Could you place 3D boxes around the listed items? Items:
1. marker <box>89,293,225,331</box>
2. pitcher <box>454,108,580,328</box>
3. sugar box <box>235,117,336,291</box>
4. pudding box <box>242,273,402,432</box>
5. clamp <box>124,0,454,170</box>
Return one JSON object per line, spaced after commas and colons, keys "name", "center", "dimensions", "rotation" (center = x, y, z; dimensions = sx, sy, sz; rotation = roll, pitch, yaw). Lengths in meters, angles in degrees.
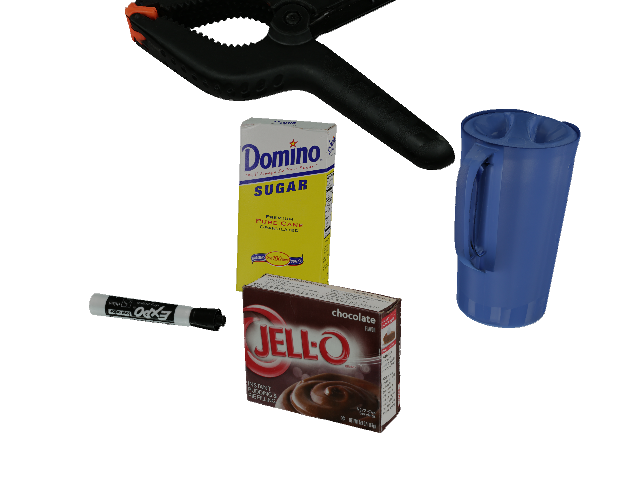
{"name": "marker", "center": [-0.137, 0.061, 0.902], "dimensions": [0.121, 0.020, 0.020], "rotation": [6, 2, 17]}
{"name": "pitcher", "center": [0.215, -0.021, 1.241], "dimensions": [0.149, 0.243, 0.145], "rotation": [-1, 25, -5]}
{"name": "sugar box", "center": [-0.036, -0.033, 1.082], "dimensions": [0.093, 0.176, 0.048], "rotation": [5, 16, 12]}
{"name": "pudding box", "center": [0.001, 0.077, 0.750], "dimensions": [0.114, 0.090, 0.039], "rotation": [8, 21, 26]}
{"name": "clamp", "center": [-0.012, -0.114, 0.637], "dimensions": [0.210, 0.164, 0.036], "rotation": [0, -28, 0]}
